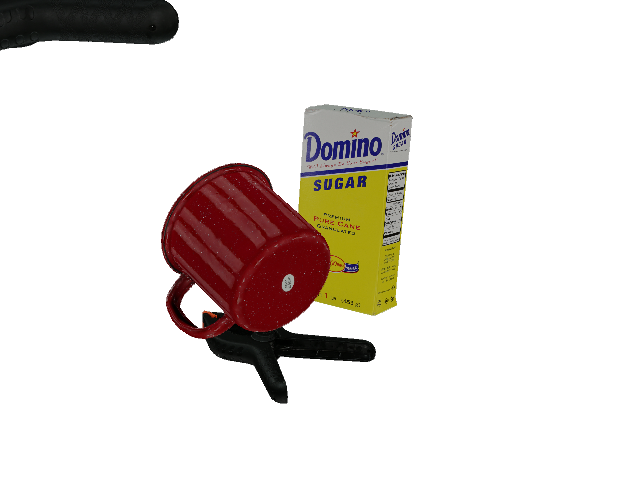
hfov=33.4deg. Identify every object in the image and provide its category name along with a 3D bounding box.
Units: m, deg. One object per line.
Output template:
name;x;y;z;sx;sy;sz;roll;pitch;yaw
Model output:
clamp;-0.065;0.125;1.219;0.210;0.036;0.164;14;21;31
clamp;-0.172;-0.135;0.618;0.171;0.039;0.120;-4;22;-11
mug;-0.055;0.016;0.719;0.082;0.117;0.093;42;-4;36
sugar box;0.027;-0.029;0.955;0.093;0.176;0.048;11;17;32
